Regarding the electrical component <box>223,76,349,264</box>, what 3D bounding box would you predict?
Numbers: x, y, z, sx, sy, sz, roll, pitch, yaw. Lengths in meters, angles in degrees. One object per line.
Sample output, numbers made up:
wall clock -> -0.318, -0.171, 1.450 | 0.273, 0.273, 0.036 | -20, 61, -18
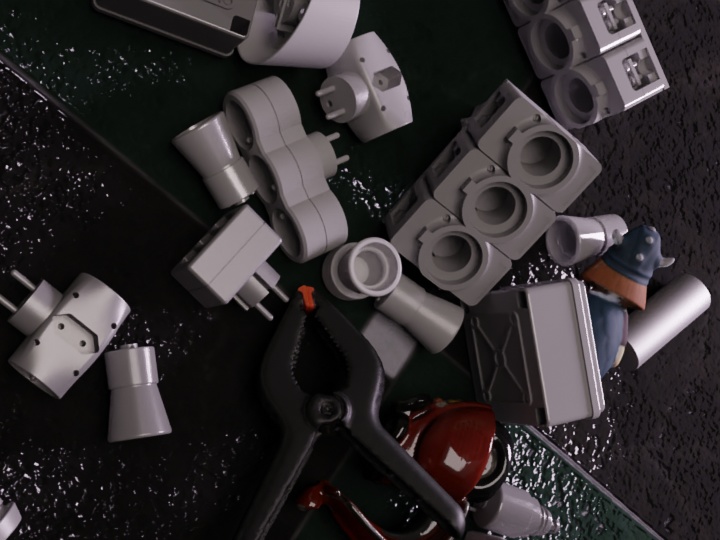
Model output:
electrical component -> -0.042, -0.082, 0.815 | 0.074, 0.052, 0.138 | -26, 95, -26

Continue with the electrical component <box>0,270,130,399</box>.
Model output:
electrical component -> -0.210, 0.033, 0.727 | 0.079, 0.043, 0.077 | 42, 69, -16

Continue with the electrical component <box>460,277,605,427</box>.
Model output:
electrical component -> 0.134, 0.066, 0.855 | 0.056, 0.109, 0.108 | -9, 89, -24

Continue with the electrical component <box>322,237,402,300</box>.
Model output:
electrical component -> 0.000, 0.000, 0.826 | 0.045, 0.055, 0.045 | 3, 84, -26

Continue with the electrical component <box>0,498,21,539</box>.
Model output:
electrical component -> -0.255, 0.157, 0.685 | 0.057, 0.058, 0.078 | 49, 67, -11

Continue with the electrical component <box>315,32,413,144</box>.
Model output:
electrical component -> -0.005, -0.137, 0.837 | 0.079, 0.043, 0.077 | -30, 98, -44

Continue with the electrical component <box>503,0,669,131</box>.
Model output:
electrical component -> 0.184, -0.202, 0.916 | 0.062, 0.089, 0.150 | -28, 97, -25

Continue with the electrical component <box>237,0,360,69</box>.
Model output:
electrical component -> -0.046, -0.198, 0.802 | 0.064, 0.099, 0.099 | 5, 83, -32

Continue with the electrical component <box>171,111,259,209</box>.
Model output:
electrical component -> -0.103, -0.078, 0.792 | 0.044, 0.044, 0.065 | -37, 105, -24

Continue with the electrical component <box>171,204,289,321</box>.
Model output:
electrical component -> -0.085, 0.003, 0.788 | 0.076, 0.047, 0.065 | 46, 68, -15

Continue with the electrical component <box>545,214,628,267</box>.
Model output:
electrical component -> 0.200, -0.029, 0.934 | 0.065, 0.044, 0.044 | -9, 89, -31

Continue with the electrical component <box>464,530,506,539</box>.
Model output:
electrical component -> 0.124, 0.258, 0.856 | 0.096, 0.061, 0.061 | 34, 72, -19

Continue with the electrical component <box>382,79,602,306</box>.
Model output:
electrical component -> 0.101, -0.057, 0.835 | 0.089, 0.061, 0.150 | 37, 106, -18

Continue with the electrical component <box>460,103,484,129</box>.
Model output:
electrical component -> 0.126, -0.101, 0.894 | 0.096, 0.061, 0.061 | 31, 73, -20

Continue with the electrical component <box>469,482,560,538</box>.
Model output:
electrical component -> 0.128, 0.198, 0.876 | 0.078, 0.040, 0.040 | 23, 75, -22

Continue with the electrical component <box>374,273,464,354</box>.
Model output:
electrical component -> 0.044, 0.031, 0.853 | 0.065, 0.044, 0.044 | 34, 71, -14

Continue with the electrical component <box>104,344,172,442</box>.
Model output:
electrical component -> -0.157, 0.084, 0.750 | 0.044, 0.044, 0.065 | -5, 82, -26

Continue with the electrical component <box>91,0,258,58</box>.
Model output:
electrical component -> -0.127, -0.227, 0.786 | 0.109, 0.056, 0.108 | 17, 78, -24
